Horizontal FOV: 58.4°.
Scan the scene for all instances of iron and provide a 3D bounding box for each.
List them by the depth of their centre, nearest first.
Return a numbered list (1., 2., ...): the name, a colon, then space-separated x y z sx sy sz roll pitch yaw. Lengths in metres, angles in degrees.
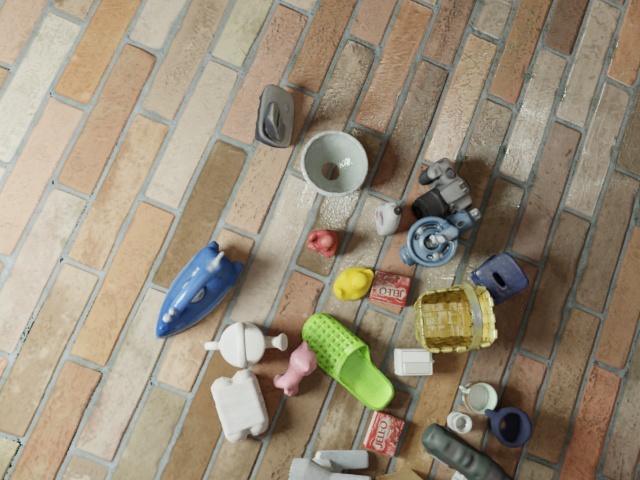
1. iron: -0.289 0.122 1.288 0.118 0.141 0.258 39 79 0

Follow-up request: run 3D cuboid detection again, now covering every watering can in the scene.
1. watering can: -0.162 0.228 1.263 0.173 0.194 0.101 -24 85 -10

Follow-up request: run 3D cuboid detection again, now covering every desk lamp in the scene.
1. desk lamp: 0.025 0.522 1.235 0.203 0.213 0.118 0 81 -7

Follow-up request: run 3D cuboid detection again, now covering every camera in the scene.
1. camera: 0.292 -0.115 1.423 0.137 0.100 0.143 -31 87 -11

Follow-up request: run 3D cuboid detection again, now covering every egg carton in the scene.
1. egg carton: -0.180 0.376 1.302 0.107 0.069 0.150 -19 84 -10

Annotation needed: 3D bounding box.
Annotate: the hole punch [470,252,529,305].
1. hole punch: 0.444 0.097 1.417 0.101 0.091 0.108 -36 88 -11

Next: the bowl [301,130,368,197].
1. bowl: 0.032 -0.180 1.411 0.167 0.074 0.167 1 81 -7

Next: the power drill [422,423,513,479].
1. power drill: 0.319 0.487 1.282 0.229 0.208 0.076 34 79 -1

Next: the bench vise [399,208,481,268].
1. bench vise: 0.292 -0.026 1.349 0.121 0.219 0.207 40 79 0

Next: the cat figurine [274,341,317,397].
1. cat figurine: -0.049 0.297 1.307 0.067 0.117 0.128 31 79 -2

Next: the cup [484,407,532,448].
1. cup: 0.430 0.433 1.363 0.118 0.095 0.092 31 79 -2

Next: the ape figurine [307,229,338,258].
1. ape figurine: 0.013 0.005 1.372 0.076 0.092 0.078 -29 86 -11

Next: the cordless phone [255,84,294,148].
1. cordless phone: -0.104 -0.308 1.355 0.094 0.185 0.148 4 81 -7

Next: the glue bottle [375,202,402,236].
1. glue bottle: 0.168 -0.058 1.361 0.037 0.173 0.078 -10 83 -9

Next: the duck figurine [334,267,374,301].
1. duck figurine: 0.085 0.103 1.370 0.104 0.086 0.077 -31 86 -11
